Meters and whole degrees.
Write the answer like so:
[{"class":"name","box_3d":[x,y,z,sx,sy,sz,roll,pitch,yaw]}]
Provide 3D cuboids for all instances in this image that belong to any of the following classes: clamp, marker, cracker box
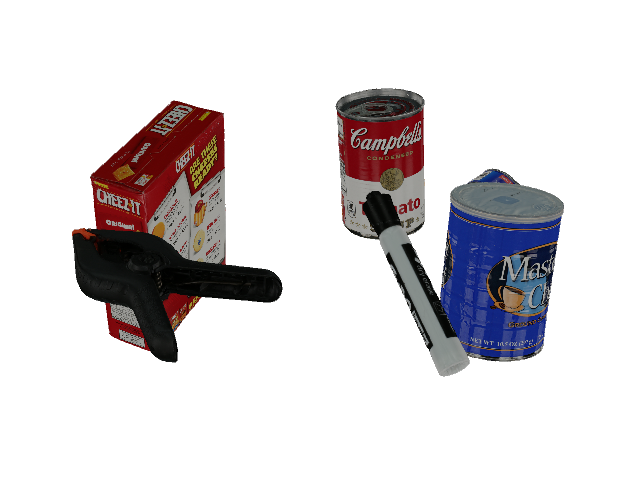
[{"class":"clamp","box_3d":[-0.115,0.027,0.795,0.120,0.039,0.172,-17,36,-40]},{"class":"marker","box_3d":[0.053,0.022,0.622,0.020,0.121,0.020,-19,-26,-10]},{"class":"cracker box","box_3d":[-0.166,-0.015,1.132,0.072,0.214,0.164,16,40,17]}]

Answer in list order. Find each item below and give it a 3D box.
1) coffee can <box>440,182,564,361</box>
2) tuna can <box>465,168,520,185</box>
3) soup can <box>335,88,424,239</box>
[{"class":"coffee can","box_3d":[0.165,0.027,0.992,0.103,0.140,0.103,3,20,-1]},{"class":"tuna can","box_3d":[0.201,-0.037,1.220,0.033,0.086,0.086,-32,14,-24]},{"class":"soup can","box_3d":[0.048,-0.060,0.837,0.068,0.102,0.068,-3,26,1]}]
